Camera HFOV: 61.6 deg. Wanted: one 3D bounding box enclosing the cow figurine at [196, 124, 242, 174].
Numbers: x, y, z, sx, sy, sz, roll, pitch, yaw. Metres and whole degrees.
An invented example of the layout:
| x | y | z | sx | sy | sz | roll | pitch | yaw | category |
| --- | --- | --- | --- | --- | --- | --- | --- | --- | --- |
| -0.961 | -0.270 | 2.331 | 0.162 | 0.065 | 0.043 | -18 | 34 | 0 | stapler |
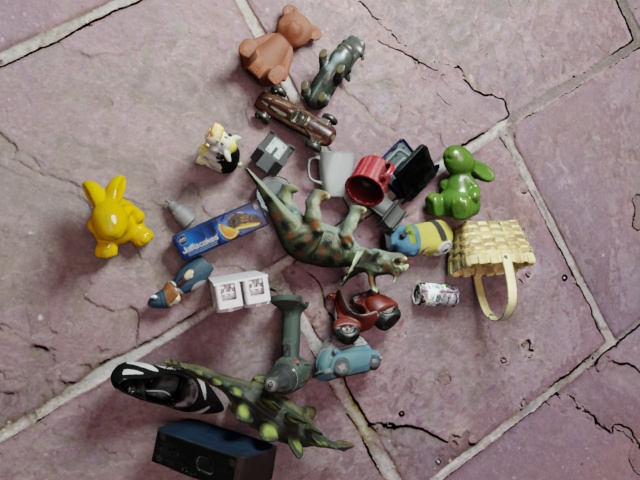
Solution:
| x | y | z | sx | sy | sz | roll | pitch | yaw | category |
| --- | --- | --- | --- | --- | --- | --- | --- | --- | --- |
| -0.205 | -0.185 | 1.131 | 0.098 | 0.167 | 0.068 | 28 | 78 | -11 | cow figurine |

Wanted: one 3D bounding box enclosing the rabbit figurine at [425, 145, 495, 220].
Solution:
| x | y | z | sx | sy | sz | roll | pitch | yaw | category |
| --- | --- | --- | --- | --- | --- | --- | --- | --- | --- |
| 0.346 | -0.143 | 1.289 | 0.159 | 0.121 | 0.170 | -12 | 106 | -30 | rabbit figurine |

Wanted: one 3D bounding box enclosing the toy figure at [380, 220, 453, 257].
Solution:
| x | y | z | sx | sy | sz | roll | pitch | yaw | category |
| --- | --- | --- | --- | --- | --- | --- | --- | --- | --- |
| 0.234 | -0.004 | 1.289 | 0.180 | 0.082 | 0.089 | -1 | 92 | -12 | toy figure |

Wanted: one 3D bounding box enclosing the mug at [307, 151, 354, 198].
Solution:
| x | y | z | sx | sy | sz | roll | pitch | yaw | category |
| --- | --- | --- | --- | --- | --- | --- | --- | --- | --- |
| 0.025 | -0.151 | 1.237 | 0.109 | 0.081 | 0.107 | -3 | 99 | -20 | mug |

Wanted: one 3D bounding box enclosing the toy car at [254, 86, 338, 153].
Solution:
| x | y | z | sx | sy | sz | roll | pitch | yaw | category |
| --- | --- | --- | --- | --- | --- | --- | --- | --- | --- |
| -0.056 | -0.275 | 1.211 | 0.202 | 0.053 | 0.089 | 31 | 85 | 6 | toy car |

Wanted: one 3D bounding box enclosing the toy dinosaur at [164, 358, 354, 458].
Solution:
| x | y | z | sx | sy | sz | roll | pitch | yaw | category |
| --- | --- | --- | --- | --- | --- | --- | --- | --- | --- |
| -0.120 | 0.352 | 1.133 | 0.471 | 0.198 | 0.105 | 29 | 79 | -14 | toy dinosaur |

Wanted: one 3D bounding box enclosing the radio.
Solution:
| x | y | z | sx | sy | sz | roll | pitch | yaw | category |
| --- | --- | --- | --- | --- | --- | --- | --- | --- | --- |
| -0.216 | 0.431 | 1.087 | 0.230 | 0.131 | 0.073 | 6 | 85 | 25 | radio |

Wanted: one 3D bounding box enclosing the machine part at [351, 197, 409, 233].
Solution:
| x | y | z | sx | sy | sz | roll | pitch | yaw | category |
| --- | --- | --- | --- | --- | --- | --- | --- | --- | --- |
| 0.136 | -0.080 | 1.264 | 0.139 | 0.039 | 0.084 | 40 | 66 | 6 | machine part |

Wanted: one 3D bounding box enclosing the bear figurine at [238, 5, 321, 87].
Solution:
| x | y | z | sx | sy | sz | roll | pitch | yaw | category |
| --- | --- | --- | --- | --- | --- | --- | --- | --- | --- |
| -0.083 | -0.434 | 1.189 | 0.120 | 0.132 | 0.196 | 44 | 85 | -12 | bear figurine |

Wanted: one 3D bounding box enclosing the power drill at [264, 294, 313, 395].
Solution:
| x | y | z | sx | sy | sz | roll | pitch | yaw | category |
| --- | --- | --- | --- | --- | --- | --- | --- | --- | --- |
| -0.067 | 0.223 | 1.149 | 0.086 | 0.232 | 0.207 | -10 | 72 | 11 | power drill |

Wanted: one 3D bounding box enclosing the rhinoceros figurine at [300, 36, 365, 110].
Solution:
| x | y | z | sx | sy | sz | roll | pitch | yaw | category |
| --- | --- | --- | --- | --- | --- | --- | --- | --- | --- |
| 0.035 | -0.381 | 1.229 | 0.073 | 0.112 | 0.190 | 36 | 94 | 16 | rhinoceros figurine |

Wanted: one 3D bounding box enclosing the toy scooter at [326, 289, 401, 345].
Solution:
| x | y | z | sx | sy | sz | roll | pitch | yaw | category |
| --- | --- | --- | --- | --- | --- | --- | --- | --- | --- |
| 0.090 | 0.159 | 1.244 | 0.184 | 0.075 | 0.135 | -17 | 49 | -30 | toy scooter |

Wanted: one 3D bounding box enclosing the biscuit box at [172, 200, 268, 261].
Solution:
| x | y | z | sx | sy | sz | roll | pitch | yaw | category |
| --- | --- | --- | --- | --- | --- | --- | --- | --- | --- |
| -0.214 | -0.022 | 1.166 | 0.203 | 0.059 | 0.062 | -24 | 97 | -3 | biscuit box |

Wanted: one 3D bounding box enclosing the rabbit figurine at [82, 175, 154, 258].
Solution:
| x | y | z | sx | sy | sz | roll | pitch | yaw | category |
| --- | --- | --- | --- | --- | --- | --- | --- | --- | --- |
| -0.409 | -0.046 | 1.075 | 0.122 | 0.173 | 0.162 | -9 | 96 | -11 | rabbit figurine |

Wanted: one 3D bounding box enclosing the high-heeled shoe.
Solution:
| x | y | z | sx | sy | sz | roll | pitch | yaw | category |
| --- | --- | --- | --- | --- | --- | --- | --- | --- | --- |
| -0.307 | 0.314 | 1.110 | 0.249 | 0.145 | 0.086 | 25 | 84 | -11 | high-heeled shoe |

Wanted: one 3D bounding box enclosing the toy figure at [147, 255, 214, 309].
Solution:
| x | y | z | sx | sy | sz | roll | pitch | yaw | category |
| --- | --- | --- | --- | --- | --- | --- | --- | --- | --- |
| -0.300 | 0.097 | 1.153 | 0.154 | 0.064 | 0.058 | -43 | 58 | -10 | toy figure |

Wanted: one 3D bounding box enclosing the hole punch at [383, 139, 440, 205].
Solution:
| x | y | z | sx | sy | sz | roll | pitch | yaw | category |
| --- | --- | --- | --- | --- | --- | --- | --- | --- | --- |
| 0.206 | -0.168 | 1.289 | 0.142 | 0.092 | 0.115 | -47 | 134 | -14 | hole punch |

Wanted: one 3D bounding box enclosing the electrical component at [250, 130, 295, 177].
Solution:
| x | y | z | sx | sy | sz | roll | pitch | yaw | category |
| --- | --- | --- | --- | --- | --- | --- | --- | --- | --- |
| -0.111 | -0.181 | 1.190 | 0.075 | 0.048 | 0.119 | 34 | 50 | -12 | electrical component |

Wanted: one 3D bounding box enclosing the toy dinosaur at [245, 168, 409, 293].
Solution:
| x | y | z | sx | sy | sz | roll | pitch | yaw | category |
| --- | --- | --- | --- | --- | --- | --- | --- | --- | --- |
| -0.005 | -0.006 | 1.191 | 0.405 | 0.131 | 0.192 | 19 | 81 | -18 | toy dinosaur |

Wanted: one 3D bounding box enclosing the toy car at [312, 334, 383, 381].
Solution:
| x | y | z | sx | sy | sz | roll | pitch | yaw | category |
| --- | --- | --- | --- | --- | --- | --- | --- | --- | --- |
| 0.057 | 0.261 | 1.231 | 0.162 | 0.109 | 0.103 | -8 | 74 | -23 | toy car |
